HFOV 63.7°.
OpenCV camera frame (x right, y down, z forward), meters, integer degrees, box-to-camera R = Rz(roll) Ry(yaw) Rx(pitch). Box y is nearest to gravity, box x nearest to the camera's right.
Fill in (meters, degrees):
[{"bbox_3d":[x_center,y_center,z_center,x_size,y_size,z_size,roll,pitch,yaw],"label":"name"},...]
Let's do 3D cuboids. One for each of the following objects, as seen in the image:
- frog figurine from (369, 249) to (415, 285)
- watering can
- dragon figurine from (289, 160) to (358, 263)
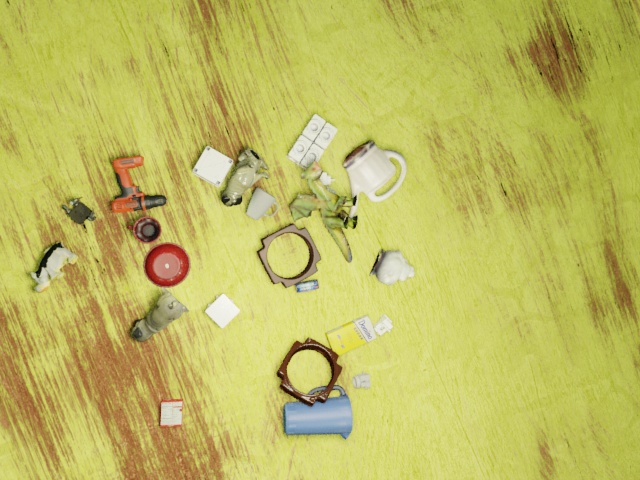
[{"bbox_3d":[0.285,0.110,1.948,0.159,0.120,0.140,22,64,0],"label":"frog figurine"},{"bbox_3d":[0.169,-0.229,1.943,0.349,0.104,0.223,-41,96,-8],"label":"watering can"},{"bbox_3d":[0.006,-0.095,1.880,0.243,0.125,0.401,11,124,19],"label":"dragon figurine"}]
